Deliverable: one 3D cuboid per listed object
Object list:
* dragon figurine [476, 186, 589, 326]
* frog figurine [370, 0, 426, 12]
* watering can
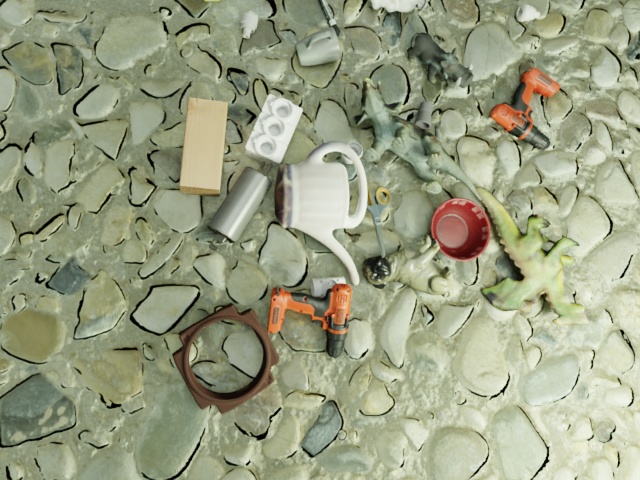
[{"bbox_3d":[0.510,0.068,1.311,0.412,0.121,0.244,35,84,8],"label":"dragon figurine"},{"bbox_3d":[0.208,-0.666,1.346,0.160,0.123,0.136,-15,105,-24],"label":"frog figurine"},{"bbox_3d":[0.004,-0.062,1.223,0.224,0.104,0.347,-1,92,-10],"label":"watering can"}]
